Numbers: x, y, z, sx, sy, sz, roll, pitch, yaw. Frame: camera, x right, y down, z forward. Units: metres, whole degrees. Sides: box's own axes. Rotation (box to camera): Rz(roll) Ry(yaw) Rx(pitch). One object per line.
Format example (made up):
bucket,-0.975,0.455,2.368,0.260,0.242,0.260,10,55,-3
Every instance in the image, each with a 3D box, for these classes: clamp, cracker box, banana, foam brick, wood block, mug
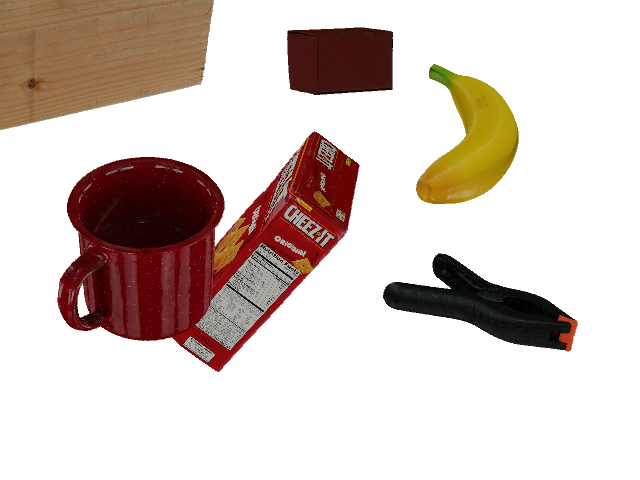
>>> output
clamp,0.154,0.055,0.987,0.172,0.039,0.120,19,30,17
cracker box,-0.056,0.008,1.094,0.072,0.214,0.164,36,25,-12
banana,0.106,-0.071,0.756,0.069,0.037,0.197,6,31,4
foam brick,0.017,-0.155,0.918,0.078,0.051,0.053,-8,18,-28
wood block,-0.198,-0.161,0.839,0.205,0.091,0.090,-19,50,-34
mug,-0.114,0.014,0.654,0.093,0.081,0.117,26,44,22
